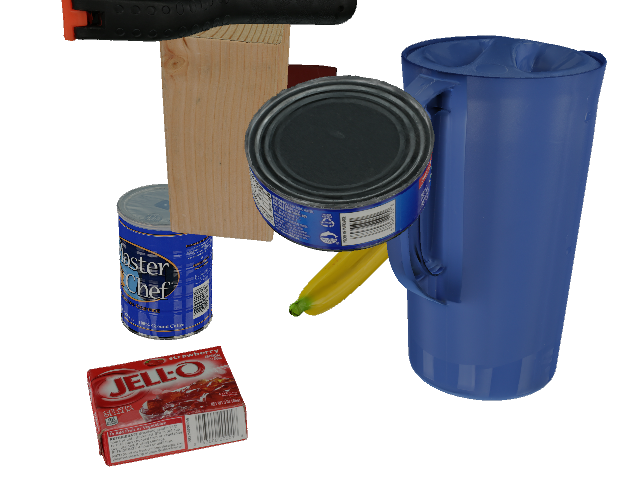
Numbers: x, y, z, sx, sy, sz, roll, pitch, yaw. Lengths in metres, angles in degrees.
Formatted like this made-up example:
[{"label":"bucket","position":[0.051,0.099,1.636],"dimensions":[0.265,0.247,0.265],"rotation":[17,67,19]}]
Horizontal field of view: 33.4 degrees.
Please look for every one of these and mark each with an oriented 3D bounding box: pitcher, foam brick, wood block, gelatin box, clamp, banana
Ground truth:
[{"label":"pitcher","position":[0.111,-0.013,0.736],"dimensions":[0.149,0.243,0.145],"rotation":[0,21,-2]},{"label":"foam brick","position":[-0.027,-0.164,1.151],"dimensions":[0.078,0.051,0.053],"rotation":[-1,12,-19]},{"label":"wood block","position":[-0.075,-0.105,0.869],"dimensions":[0.091,0.090,0.206],"rotation":[6,-44,1]},{"label":"gelatin box","position":[-0.096,0.100,0.661],"dimensions":[0.089,0.030,0.073],"rotation":[-8,25,-14]},{"label":"clamp","position":[-0.077,-0.149,0.648],"dimensions":[0.171,0.039,0.120],"rotation":[-8,22,-24]},{"label":"banana","position":[0.047,0.009,1.003],"dimensions":[0.197,0.037,0.070],"rotation":[-44,4,-9]}]

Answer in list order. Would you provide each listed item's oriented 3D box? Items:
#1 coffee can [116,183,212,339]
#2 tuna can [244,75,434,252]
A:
[{"label":"coffee can","position":[-0.168,0.022,1.164],"dimensions":[0.103,0.140,0.103],"rotation":[3,27,-2]},{"label":"tuna can","position":[0.009,-0.036,0.492],"dimensions":[0.086,0.086,0.034],"rotation":[0,-41,4]}]
